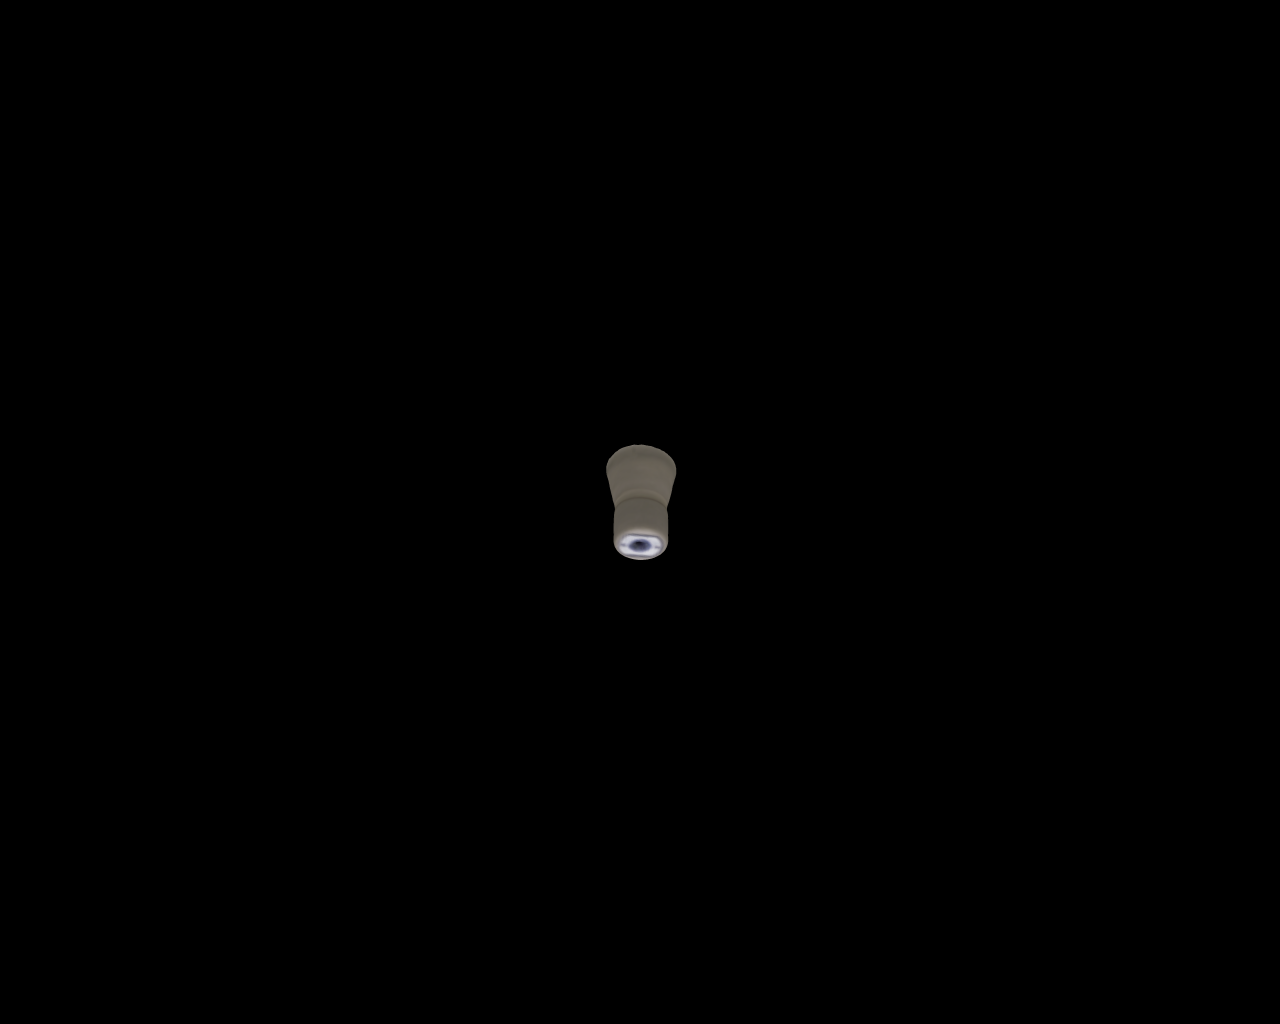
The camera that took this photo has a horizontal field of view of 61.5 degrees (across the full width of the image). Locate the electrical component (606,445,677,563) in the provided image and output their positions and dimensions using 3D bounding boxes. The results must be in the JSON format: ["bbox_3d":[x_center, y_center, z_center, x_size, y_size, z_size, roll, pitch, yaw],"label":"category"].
[{"bbox_3d":[0.001,-0.003,0.650,0.044,0.065,0.044,0,-39,0],"label":"electrical component"}]
